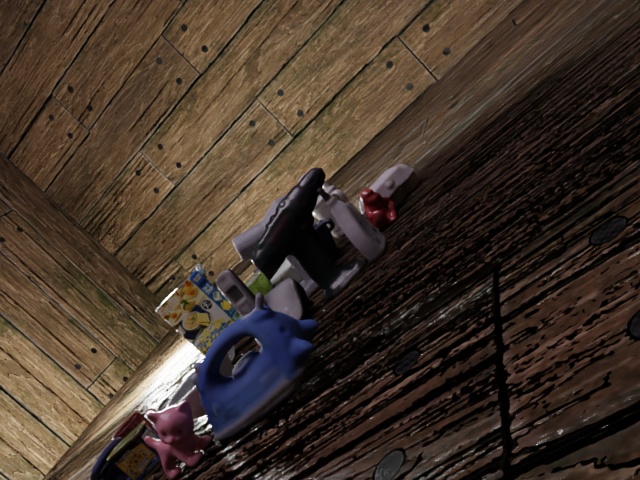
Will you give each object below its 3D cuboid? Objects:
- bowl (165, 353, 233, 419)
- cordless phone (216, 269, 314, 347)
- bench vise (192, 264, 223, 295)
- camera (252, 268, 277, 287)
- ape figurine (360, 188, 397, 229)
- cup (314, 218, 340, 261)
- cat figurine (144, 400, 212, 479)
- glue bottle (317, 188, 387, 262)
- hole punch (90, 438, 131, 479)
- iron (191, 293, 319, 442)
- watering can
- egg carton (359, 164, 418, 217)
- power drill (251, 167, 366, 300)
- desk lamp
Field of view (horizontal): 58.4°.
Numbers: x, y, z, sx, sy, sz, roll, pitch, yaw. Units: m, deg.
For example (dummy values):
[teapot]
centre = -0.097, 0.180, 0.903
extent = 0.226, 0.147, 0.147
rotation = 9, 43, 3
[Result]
[bowl]
centre = -0.230, 0.306, 1.169
extent = 0.167, 0.075, 0.167
rotation = -44, 8, 8
[cordless phone]
centre = -0.117, 0.116, 1.162
extent = 0.147, 0.185, 0.094
rotation = -41, 9, 25
[bench vise]
centre = -0.343, 0.190, 1.801
extent = 0.121, 0.220, 0.208
rotation = -37, 11, 42
[camera]
centre = -0.140, 0.092, 1.710
extent = 0.143, 0.101, 0.136
rotation = -48, 9, -21
[ape figurine]
centre = 0.123, -0.074, 1.254
extent = 0.078, 0.092, 0.076
rotation = -49, 9, -30
[cup]
centre = 0.013, 0.005, 1.397
extent = 0.117, 0.095, 0.092
rotation = -39, 10, 34
[cat figurine]
centre = -0.253, 0.334, 0.982
extent = 0.127, 0.118, 0.067
rotation = -40, 10, 30
[glue bottle]
centre = 0.058, -0.038, 1.104
extent = 0.037, 0.173, 0.078
rotation = -41, 9, 24
[hole punch]
centre = -0.455, 0.503, 1.242
extent = 0.101, 0.091, 0.109
rotation = -40, 9, 30
[iron]
centre = -0.124, 0.204, 0.912
extent = 0.258, 0.141, 0.118
rotation = -43, 8, 14
[watering can]
centre = 0.010, -0.103, 1.600
extent = 0.172, 0.194, 0.101
rotation = -39, 10, 36
[egg carton]
centre = 0.159, -0.113, 1.347
extent = 0.150, 0.069, 0.107
rotation = -46, 8, -9
[power drill]
centre = -0.013, 0.002, 1.130
extent = 0.230, 0.208, 0.075
rotation = -46, 8, -10
[desk lamp]
centre = -0.081, 0.031, 1.312
extent = 0.203, 0.213, 0.118
rotation = -46, 8, -5
